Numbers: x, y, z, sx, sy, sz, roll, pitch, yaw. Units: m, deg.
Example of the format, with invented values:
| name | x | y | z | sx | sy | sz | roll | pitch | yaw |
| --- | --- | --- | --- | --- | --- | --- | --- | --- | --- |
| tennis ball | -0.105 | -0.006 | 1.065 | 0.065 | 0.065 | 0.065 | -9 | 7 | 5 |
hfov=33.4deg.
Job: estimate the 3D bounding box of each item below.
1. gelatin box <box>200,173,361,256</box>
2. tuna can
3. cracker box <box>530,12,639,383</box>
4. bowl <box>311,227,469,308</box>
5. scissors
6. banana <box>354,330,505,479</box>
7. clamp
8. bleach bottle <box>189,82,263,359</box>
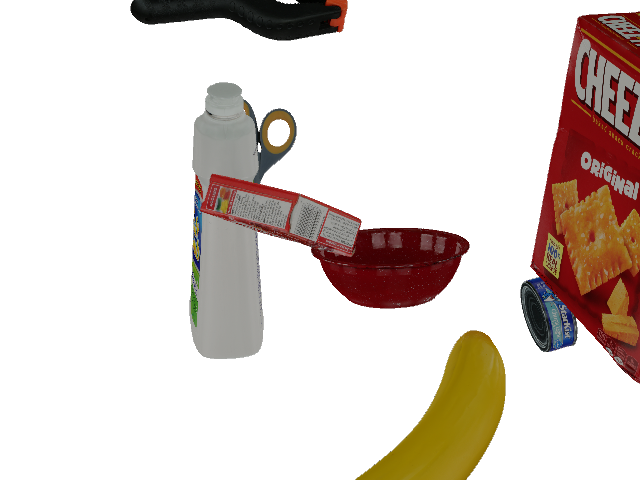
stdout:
| name | x | y | z | sx | sy | sz | roll | pitch | yaw |
| --- | --- | --- | --- | --- | --- | --- | --- | --- | --- |
| gelatin box | -0.025 | -0.016 | 0.718 | 0.073 | 0.030 | 0.089 | 15 | -3 | 31 |
| tuna can | 0.257 | 0.082 | 1.208 | 0.033 | 0.086 | 0.086 | -15 | 2 | -6 |
| cracker box | 0.226 | -0.032 | 0.751 | 0.072 | 0.214 | 0.164 | -7 | 33 | -16 |
| bowl | 0.072 | 0.030 | 1.089 | 0.162 | 0.055 | 0.162 | -3 | 13 | 0 |
| scissors | -0.062 | -0.067 | 1.219 | 0.096 | 0.202 | 0.016 | -11 | -6 | -14 |
| banana | 0.052 | 0.106 | 0.559 | 0.070 | 0.037 | 0.197 | 19 | 40 | 37 |
| clamp | -0.062 | -0.214 | 0.876 | 0.171 | 0.120 | 0.039 | 10 | -27 | -6 |
| bleach bottle | -0.083 | -0.021 | 0.926 | 0.068 | 0.251 | 0.102 | -3 | 35 | -8 |
